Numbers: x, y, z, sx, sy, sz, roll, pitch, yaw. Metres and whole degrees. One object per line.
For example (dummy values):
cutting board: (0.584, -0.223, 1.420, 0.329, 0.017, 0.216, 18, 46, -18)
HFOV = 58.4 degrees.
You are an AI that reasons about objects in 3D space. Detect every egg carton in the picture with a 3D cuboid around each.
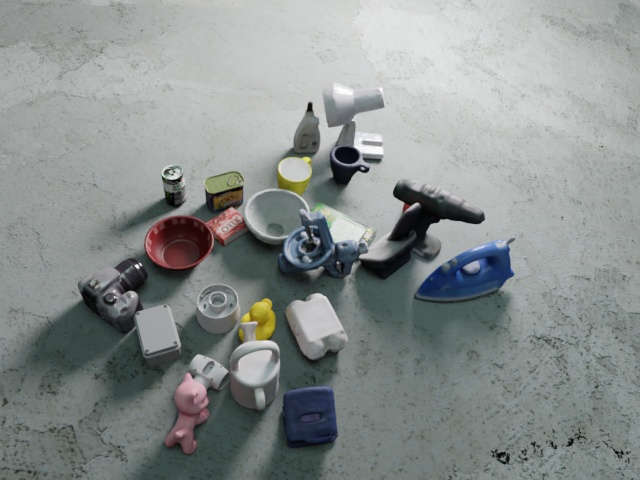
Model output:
egg carton: (-0.010, 0.192, 1.278, 0.107, 0.069, 0.150, -18, 57, -20)

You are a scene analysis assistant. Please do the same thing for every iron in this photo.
iron: (0.355, 0.065, 1.381, 0.259, 0.141, 0.118, -17, 56, -19)

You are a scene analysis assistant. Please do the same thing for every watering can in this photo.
watering can: (-0.133, 0.246, 1.140, 0.101, 0.194, 0.172, -26, 60, -25)

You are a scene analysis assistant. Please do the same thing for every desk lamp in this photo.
desk lamp: (0.096, -0.344, 1.618, 0.203, 0.213, 0.118, 3, 52, -5)

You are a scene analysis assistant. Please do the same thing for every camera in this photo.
camera: (-0.440, 0.106, 1.267, 0.143, 0.101, 0.137, 33, 55, 17)

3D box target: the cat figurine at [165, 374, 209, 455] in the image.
cat figurine: (-0.256, 0.331, 1.106, 0.067, 0.118, 0.128, 13, 52, 3)

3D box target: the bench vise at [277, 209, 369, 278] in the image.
bench vise: (0.008, -0.004, 1.338, 0.208, 0.220, 0.121, -15, 56, -18)

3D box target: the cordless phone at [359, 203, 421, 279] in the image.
cordless phone: (0.176, -0.008, 1.385, 0.094, 0.185, 0.148, 38, 57, 21)

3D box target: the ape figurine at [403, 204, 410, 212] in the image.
ape figurine: (0.260, -0.104, 1.531, 0.076, 0.092, 0.077, -19, 57, -21)

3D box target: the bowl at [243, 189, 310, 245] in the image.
bowl: (-0.110, -0.047, 1.447, 0.167, 0.075, 0.167, 4, 52, -5)

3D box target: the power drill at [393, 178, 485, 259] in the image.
power drill: (0.278, -0.051, 1.418, 0.229, 0.208, 0.076, 31, 55, 16)

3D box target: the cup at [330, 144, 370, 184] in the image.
cup: (0.079, -0.196, 1.576, 0.117, 0.095, 0.092, 25, 53, 12)

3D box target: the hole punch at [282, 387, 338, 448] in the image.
hole punch: (-0.018, 0.353, 1.139, 0.109, 0.091, 0.101, -5, 53, -11)

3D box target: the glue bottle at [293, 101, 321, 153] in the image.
glue bottle: (-0.032, -0.318, 1.605, 0.078, 0.173, 0.037, -4, 53, -11)

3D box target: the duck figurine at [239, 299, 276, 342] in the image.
duck figurine: (-0.138, 0.176, 1.263, 0.077, 0.086, 0.105, 26, 54, 13)
